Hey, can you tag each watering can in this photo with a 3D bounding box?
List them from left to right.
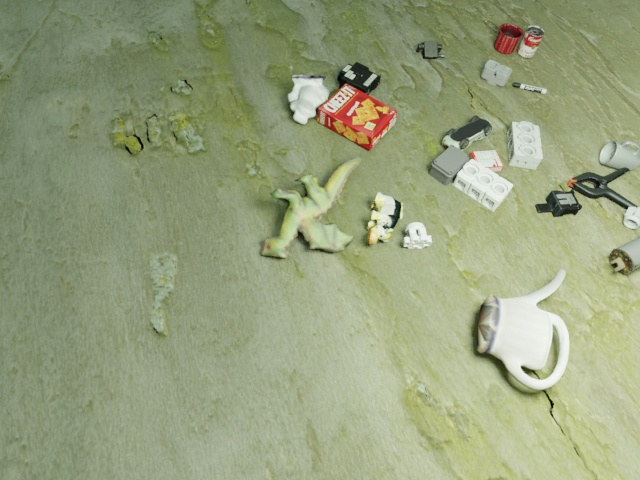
[{"bbox_3d":[0.517,0.199,1.305,0.224,0.101,0.355,17,58,6],"label":"watering can"}]

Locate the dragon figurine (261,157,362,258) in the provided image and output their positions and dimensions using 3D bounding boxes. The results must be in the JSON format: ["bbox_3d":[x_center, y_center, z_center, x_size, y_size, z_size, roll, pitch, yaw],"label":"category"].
[{"bbox_3d":[0.004,-0.074,1.465,0.413,0.120,0.244,-26,80,-19],"label":"dragon figurine"}]

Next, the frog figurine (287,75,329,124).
[{"bbox_3d":[-0.041,-0.461,1.717,0.137,0.123,0.159,3,92,-12],"label":"frog figurine"}]
